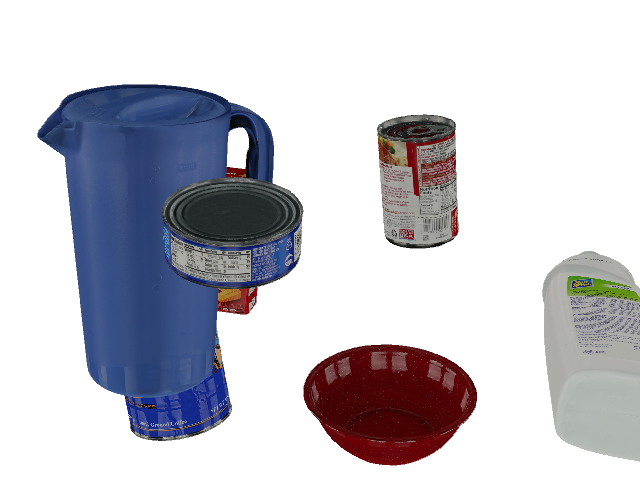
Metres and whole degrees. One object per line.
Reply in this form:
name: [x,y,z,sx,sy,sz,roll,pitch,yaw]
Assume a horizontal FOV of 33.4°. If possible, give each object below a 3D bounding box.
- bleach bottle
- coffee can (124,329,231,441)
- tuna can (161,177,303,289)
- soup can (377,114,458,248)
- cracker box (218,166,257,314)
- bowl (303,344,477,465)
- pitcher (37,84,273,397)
bleach bottle: [0.223,0.070,0.817,0.102,0.068,0.250,9,23,6]
coffee can: [-0.148,0.108,1.036,0.103,0.140,0.103,-8,16,2]
tuna can: [-0.054,-0.005,0.654,0.086,0.034,0.086,1,29,-1]
soup can: [0.087,-0.052,0.936,0.068,0.102,0.068,-5,23,2]
cracker box: [-0.175,-0.004,1.609,0.164,0.214,0.072,8,19,8]
bowl: [0.065,0.162,1.004,0.162,0.055,0.162,-1,26,0]
pitcher: [-0.130,-0.001,0.874,0.149,0.243,0.144,9,23,17]
